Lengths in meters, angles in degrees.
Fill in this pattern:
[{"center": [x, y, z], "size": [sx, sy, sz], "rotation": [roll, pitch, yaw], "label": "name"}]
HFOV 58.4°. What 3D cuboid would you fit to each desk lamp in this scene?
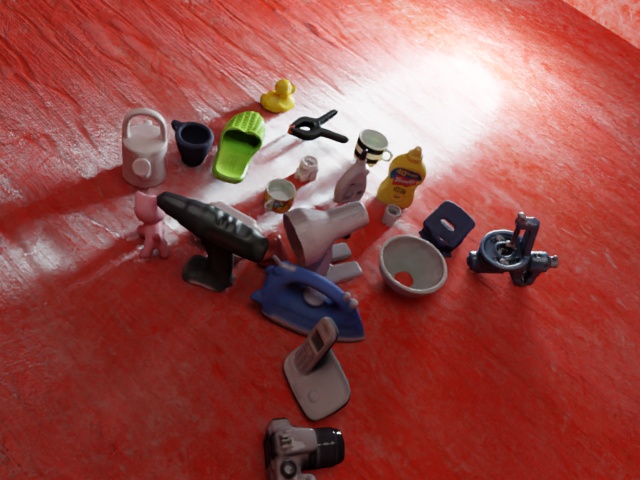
[{"center": [0.011, 0.004, 1.237], "size": [0.204, 0.213, 0.117], "rotation": [-14, 58, -26], "label": "desk lamp"}]

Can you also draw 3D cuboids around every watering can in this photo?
[{"center": [-0.392, -0.211, 1.290], "size": [0.101, 0.194, 0.172], "rotation": [-15, 59, -27], "label": "watering can"}]

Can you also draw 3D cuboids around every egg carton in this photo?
[{"center": [-0.209, -0.020, 1.280], "size": [0.150, 0.069, 0.107], "rotation": [28, 50, 5], "label": "egg carton"}]

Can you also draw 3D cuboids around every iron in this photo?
[{"center": [-0.006, 0.120, 1.188], "size": [0.258, 0.141, 0.119], "rotation": [24, 50, 1], "label": "iron"}]

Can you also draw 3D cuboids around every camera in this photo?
[{"center": [-0.023, 0.381, 1.003], "size": [0.137, 0.101, 0.143], "rotation": [0, 53, -18], "label": "camera"}]

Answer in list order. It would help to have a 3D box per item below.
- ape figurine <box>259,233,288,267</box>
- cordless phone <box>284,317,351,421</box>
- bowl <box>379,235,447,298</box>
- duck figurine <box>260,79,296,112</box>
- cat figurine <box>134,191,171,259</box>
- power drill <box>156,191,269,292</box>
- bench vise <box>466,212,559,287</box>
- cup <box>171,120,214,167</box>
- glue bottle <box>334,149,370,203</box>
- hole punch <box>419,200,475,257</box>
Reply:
[{"center": [-0.104, 0.018, 1.269], "size": [0.078, 0.092, 0.076], "rotation": [-32, 67, -35], "label": "ape figurine"}, {"center": [0.008, 0.239, 1.069], "size": [0.094, 0.185, 0.147], "rotation": [-18, 60, -28], "label": "cordless phone"}, {"center": [0.207, 0.073, 1.336], "size": [0.167, 0.074, 0.167], "rotation": [9, 51, -11], "label": "bowl"}, {"center": [-0.114, -0.413, 1.610], "size": [0.105, 0.086, 0.077], "rotation": [-9, 56, -24], "label": "duck figurine"}, {"center": [-0.357, -0.040, 1.217], "size": [0.067, 0.117, 0.127], "rotation": [-9, 56, -23], "label": "cat figurine"}, {"center": [-0.224, 0.011, 1.160], "size": [0.229, 0.208, 0.075], "rotation": [19, 50, -3], "label": "power drill"}, {"center": [0.485, 0.011, 1.379], "size": [0.208, 0.219, 0.121], "rotation": [-3, 54, -19], "label": "bench vise"}, {"center": [-0.319, -0.232, 1.395], "size": [0.117, 0.095, 0.092], "rotation": [35, 51, 11], "label": "cup"}, {"center": [0.089, -0.161, 1.419], "size": [0.078, 0.173, 0.037], "rotation": [-6, 55, -22], "label": "glue bottle"}, {"center": [0.321, -0.029, 1.443], "size": [0.108, 0.091, 0.101], "rotation": [42, 53, 17], "label": "hole punch"}]
